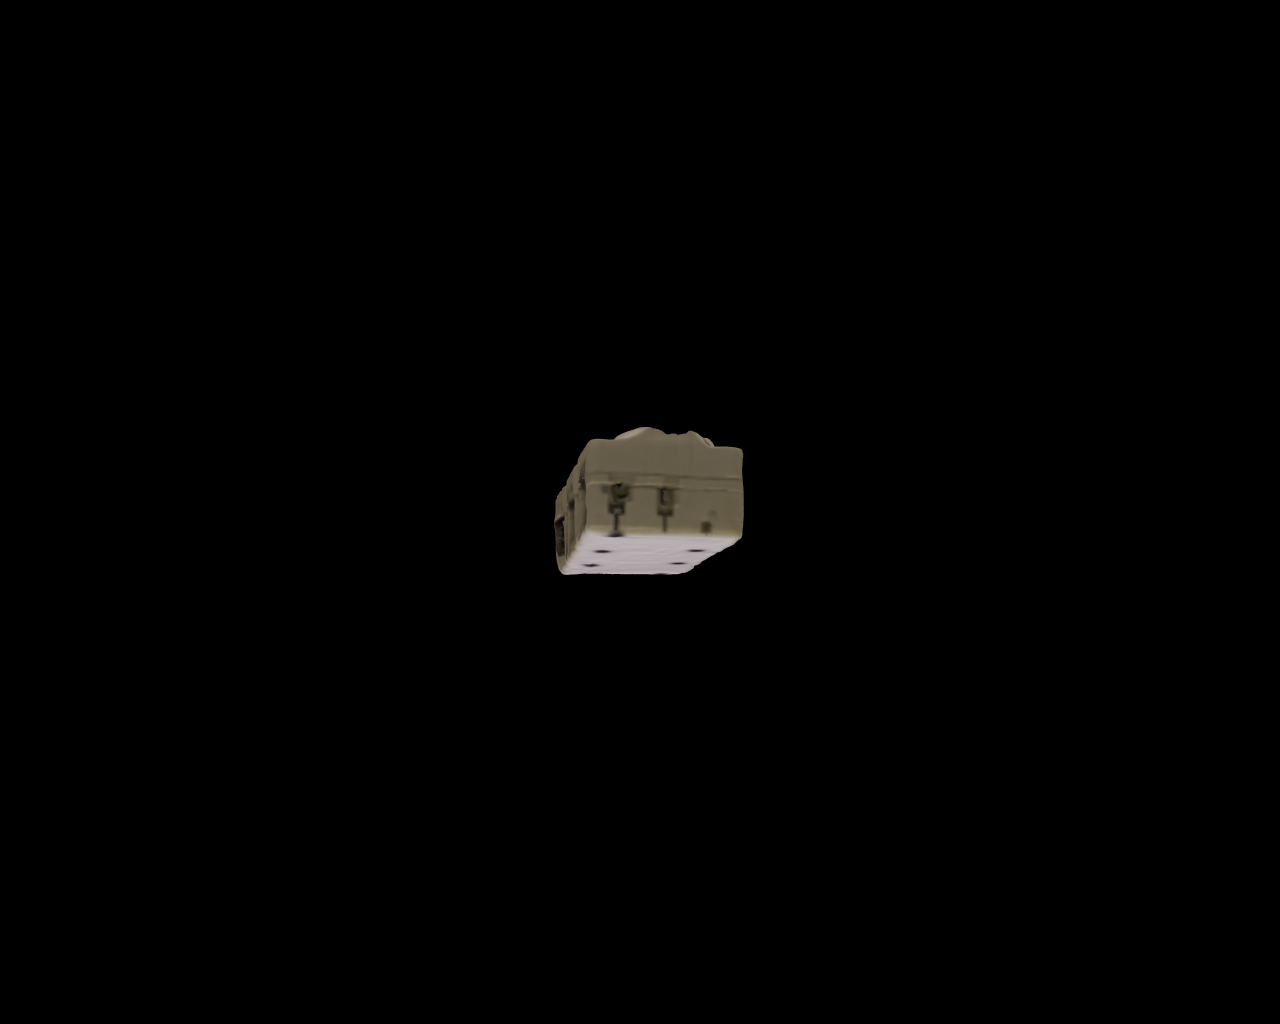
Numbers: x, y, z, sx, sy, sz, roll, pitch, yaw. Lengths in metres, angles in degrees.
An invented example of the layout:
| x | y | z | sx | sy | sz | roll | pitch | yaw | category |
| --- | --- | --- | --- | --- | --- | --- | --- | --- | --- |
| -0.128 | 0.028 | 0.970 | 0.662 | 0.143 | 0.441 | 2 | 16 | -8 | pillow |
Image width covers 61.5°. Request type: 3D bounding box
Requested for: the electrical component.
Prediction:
| x | y | z | sx | sy | sz | roll | pitch | yaw | category |
| --- | --- | --- | --- | --- | --- | --- | --- | --- | --- |
| 0.001 | -0.003 | 0.650 | 0.089 | 0.061 | 0.150 | 2 | -12 | -11 | electrical component |
